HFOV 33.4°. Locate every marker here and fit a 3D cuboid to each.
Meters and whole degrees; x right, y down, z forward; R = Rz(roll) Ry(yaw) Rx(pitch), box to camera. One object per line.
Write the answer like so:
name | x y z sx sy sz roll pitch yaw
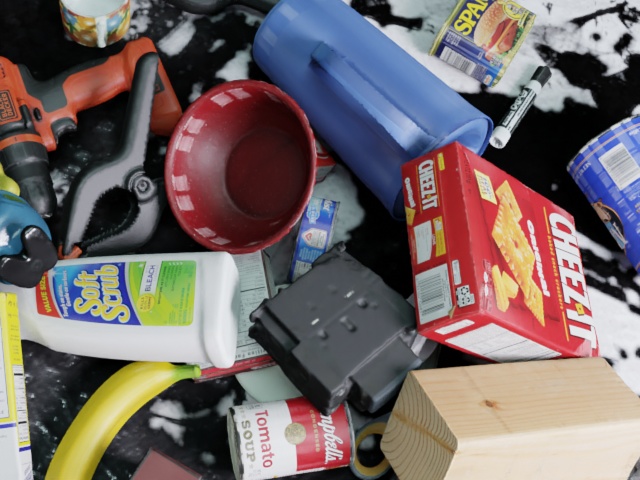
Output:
marker | 0.219 -0.147 1.160 0.020 0.020 0.121 33 64 8

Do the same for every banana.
banana | -0.188 0.171 0.921 0.070 0.037 0.197 18 63 43

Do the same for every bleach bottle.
bleach bottle | -0.200 0.064 0.945 0.251 0.068 0.102 -3 58 8

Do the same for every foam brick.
foam brick | -0.134 0.216 0.895 0.053 0.078 0.051 28 64 7

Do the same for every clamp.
clamp | -0.166 -0.051 1.023 0.164 0.036 0.210 41 76 -27
clamp | -0.101 -0.295 1.172 0.171 0.039 0.120 2 63 -8

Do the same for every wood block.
wood block | 0.170 0.165 0.915 0.205 0.090 0.091 0 34 -27

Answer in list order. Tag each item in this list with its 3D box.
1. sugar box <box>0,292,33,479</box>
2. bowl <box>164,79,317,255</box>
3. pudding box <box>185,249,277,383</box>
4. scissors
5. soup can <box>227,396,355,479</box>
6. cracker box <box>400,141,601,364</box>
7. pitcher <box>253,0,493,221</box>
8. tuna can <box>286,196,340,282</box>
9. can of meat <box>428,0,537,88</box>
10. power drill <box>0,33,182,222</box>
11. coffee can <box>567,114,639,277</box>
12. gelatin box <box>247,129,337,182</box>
sugar box | -0.296 0.135 0.896 0.093 0.048 0.176 -6 85 0
bowl | -0.065 -0.065 0.995 0.162 0.055 0.162 -2 86 25
pudding box | -0.084 0.068 0.985 0.090 0.039 0.113 -12 68 4
scissors | 0.075 0.146 0.996 0.096 0.016 0.201 5 63 -6
soup can | -0.027 0.173 0.938 0.102 0.068 0.068 -7 65 -11
cracker box | 0.168 0.026 0.972 0.213 0.072 0.164 24 53 -44
pitcher | 0.042 -0.146 1.059 0.144 0.149 0.243 -30 66 -34
tuna can | -0.007 0.001 1.015 0.034 0.086 0.086 13 63 0
can of meat | 0.180 -0.226 1.172 0.084 0.057 0.102 31 64 4
power drill | -0.235 -0.117 1.054 0.187 0.057 0.184 -18 72 -17
coffee can | 0.331 -0.043 1.079 0.102 0.103 0.140 -23 69 -19
gelatin box | -0.035 -0.091 1.065 0.089 0.030 0.073 -12 61 -50
